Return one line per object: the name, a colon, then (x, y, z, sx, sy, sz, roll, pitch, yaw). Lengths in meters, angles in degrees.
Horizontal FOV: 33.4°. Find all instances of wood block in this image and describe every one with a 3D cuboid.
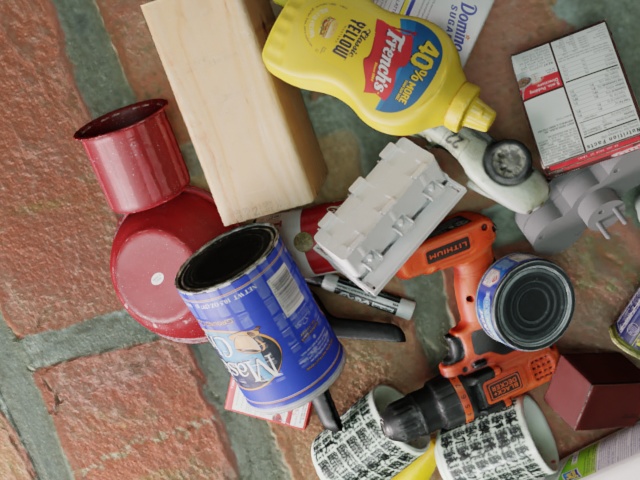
wood block: (-0.072, -0.130, 0.956, 0.090, 0.090, 0.206, -15, 106, 15)

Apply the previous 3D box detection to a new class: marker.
marker: (0.034, 0.050, 1.041, 0.121, 0.020, 0.020, 19, 113, 4)

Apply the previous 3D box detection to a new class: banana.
banana: (0.092, 0.294, 1.115, 0.069, 0.037, 0.198, -5, 111, -5)

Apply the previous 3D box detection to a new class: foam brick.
foam brick: (0.259, 0.141, 0.995, 0.078, 0.051, 0.053, 2, 117, -30)

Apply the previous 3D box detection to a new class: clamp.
clamp: (-0.015, 0.105, 1.043, 0.171, 0.039, 0.120, 27, 86, 13)

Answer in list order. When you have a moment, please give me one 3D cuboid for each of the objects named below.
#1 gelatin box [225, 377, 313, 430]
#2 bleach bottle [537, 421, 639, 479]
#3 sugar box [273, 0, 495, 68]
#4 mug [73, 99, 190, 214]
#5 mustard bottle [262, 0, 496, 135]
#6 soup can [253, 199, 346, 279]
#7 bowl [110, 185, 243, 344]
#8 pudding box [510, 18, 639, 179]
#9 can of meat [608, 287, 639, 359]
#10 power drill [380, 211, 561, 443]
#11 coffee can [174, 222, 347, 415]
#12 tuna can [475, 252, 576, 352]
gelatin box: (-0.046, 0.147, 1.088, 0.089, 0.030, 0.073, 14, 111, 5)
bleach bottle: (0.285, 0.221, 1.025, 0.251, 0.102, 0.068, -28, 95, 26)
sugar box: (0.058, -0.216, 0.924, 0.176, 0.048, 0.093, 23, 112, -2)
mug: (-0.180, -0.077, 1.006, 0.117, 0.093, 0.081, 2, 120, 43)
mustard bottle: (0.055, -0.140, 0.869, 0.192, 0.058, 0.096, 30, 84, 11)
soup can: (-0.007, 0.001, 1.005, 0.102, 0.068, 0.068, -11, 108, 15)
bowl: (-0.145, 0.029, 1.031, 0.162, 0.055, 0.162, 5, 103, 21)
pudding box: (0.218, -0.118, 0.903, 0.090, 0.039, 0.113, -19, 72, 16)
can of meat: (0.331, 0.075, 0.974, 0.102, 0.057, 0.084, 27, 110, -1)
power drill: (0.119, 0.081, 0.989, 0.184, 0.057, 0.187, -23, 107, -10)
coffee can: (-0.052, 0.070, 0.952, 0.103, 0.102, 0.140, -21, 115, 17)
tuna can: (0.184, 0.056, 0.952, 0.086, 0.034, 0.086, -3, 101, -18)
